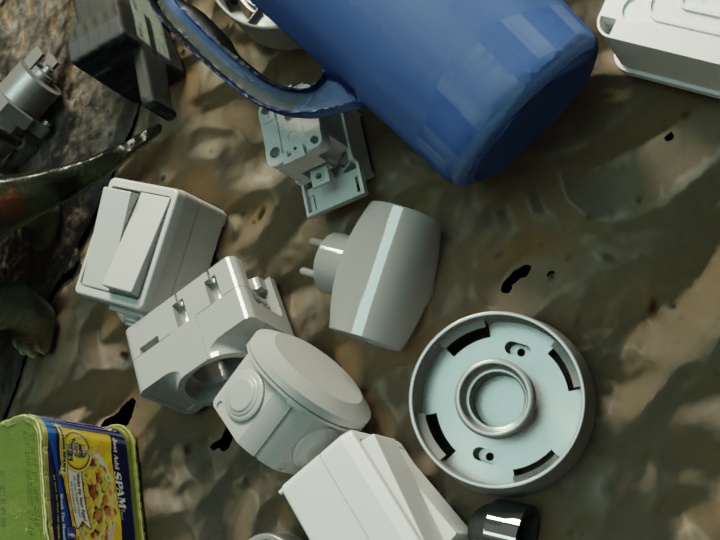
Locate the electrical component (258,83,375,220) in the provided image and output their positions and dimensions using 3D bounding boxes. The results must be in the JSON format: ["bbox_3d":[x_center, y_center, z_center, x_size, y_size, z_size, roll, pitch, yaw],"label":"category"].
[{"bbox_3d":[-0.028,-0.078,0.652,0.042,0.064,0.081,-23,67,24],"label":"electrical component"}]

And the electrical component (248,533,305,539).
[{"bbox_3d":[-0.052,0.167,0.595,0.043,0.062,0.043,-9,72,27],"label":"electrical component"}]

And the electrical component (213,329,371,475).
[{"bbox_3d":[-0.038,0.074,0.605,0.080,0.080,0.051,44,103,31],"label":"electrical component"}]

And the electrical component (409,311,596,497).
[{"bbox_3d":[0.074,0.069,0.566,0.099,0.064,0.099,-3,78,15],"label":"electrical component"}]

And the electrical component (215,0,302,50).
[{"bbox_3d":[-0.048,-0.195,0.694,0.099,0.064,0.099,-5,71,15],"label":"electrical component"}]

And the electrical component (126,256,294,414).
[{"bbox_3d":[-0.091,0.044,0.655,0.089,0.050,0.055,-35,53,17],"label":"electrical component"}]

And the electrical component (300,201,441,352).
[{"bbox_3d":[0.000,0.000,0.625,0.079,0.044,0.077,15,83,32],"label":"electrical component"}]

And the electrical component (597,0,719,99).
[{"bbox_3d":[0.190,-0.130,0.549,0.113,0.057,0.078,23,88,32],"label":"electrical component"}]

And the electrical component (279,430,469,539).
[{"bbox_3d":[0.015,0.137,0.566,0.061,0.062,0.096,-42,60,13],"label":"electrical component"}]

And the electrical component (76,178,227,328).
[{"bbox_3d":[-0.139,-0.006,0.695,0.062,0.061,0.096,12,82,31],"label":"electrical component"}]
